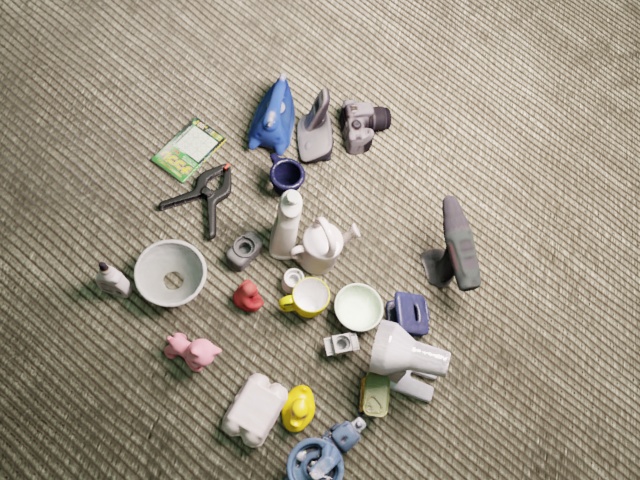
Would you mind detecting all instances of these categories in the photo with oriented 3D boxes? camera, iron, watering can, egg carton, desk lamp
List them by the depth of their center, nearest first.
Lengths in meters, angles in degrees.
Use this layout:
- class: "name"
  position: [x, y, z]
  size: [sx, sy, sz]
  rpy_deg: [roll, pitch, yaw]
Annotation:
- class: "egg carton"
  position: [-0.145, 0.379, 1.281]
  size: [0.107, 0.069, 0.150]
  rpy_deg: [29, 66, 3]
- class: "desk lamp"
  position: [0.199, 0.275, 1.303]
  size: [0.203, 0.213, 0.118]
  rpy_deg: [19, 66, -1]
- class: "watering can"
  position: [0.012, 0.003, 1.393]
  size: [0.173, 0.194, 0.101]
  rpy_deg: [-40, 79, -21]
- class: "iron"
  position: [-0.118, -0.365, 1.549]
  size: [0.118, 0.141, 0.258]
  rpy_deg: [12, 67, -4]
- class: "camera"
  position: [0.133, -0.327, 1.598]
  size: [0.137, 0.101, 0.143]
  rpy_deg: [-6, 69, -12]

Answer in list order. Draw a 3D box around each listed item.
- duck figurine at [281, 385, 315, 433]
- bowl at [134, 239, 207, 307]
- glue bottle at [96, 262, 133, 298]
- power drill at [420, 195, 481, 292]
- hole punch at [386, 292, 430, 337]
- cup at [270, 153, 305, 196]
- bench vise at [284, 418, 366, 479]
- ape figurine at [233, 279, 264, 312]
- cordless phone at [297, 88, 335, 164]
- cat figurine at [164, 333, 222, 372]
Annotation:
- class: "duck figurine"
  position: [-0.046, 0.377, 1.290]
  size: [0.077, 0.086, 0.104]
  rpy_deg: [18, 66, -2]
- class: "bowl"
  position: [-0.352, 0.088, 1.362]
  size: [0.167, 0.074, 0.167]
  rpy_deg: [3, 68, -8]
- class: "glue bottle"
  position: [-0.472, 0.084, 1.290]
  size: [0.078, 0.173, 0.037]
  rpy_deg: [20, 66, -1]
- class: "power drill"
  position: [0.323, 0.029, 1.426]
  size: [0.076, 0.208, 0.229]
  rpy_deg: [-11, 70, -13]
- class: "hole punch"
  position: [0.222, 0.183, 1.411]
  size: [0.101, 0.091, 0.108]
  rpy_deg: [-1, 68, -10]
- class: "cup"
  position: [-0.097, -0.163, 1.496]
  size: [0.092, 0.095, 0.117]
  rpy_deg: [-33, 77, -20]
- class: "bench vise"
  position: [0.010, 0.443, 1.199]
  size: [0.121, 0.219, 0.208]
  rpy_deg: [31, 67, 4]
- class: "ape figurine"
  position: [-0.170, 0.128, 1.367]
  size: [0.076, 0.092, 0.078]
  rpy_deg: [-1, 68, -10]
- class: "cordless phone"
  position: [-0.004, -0.301, 1.518]
  size: [0.094, 0.185, 0.147]
  rpy_deg: [-5, 69, -11]
- class: "cat figurine"
  position: [-0.287, 0.247, 1.285]
  size: [0.128, 0.117, 0.067]
  rpy_deg: [25, 66, 1]
